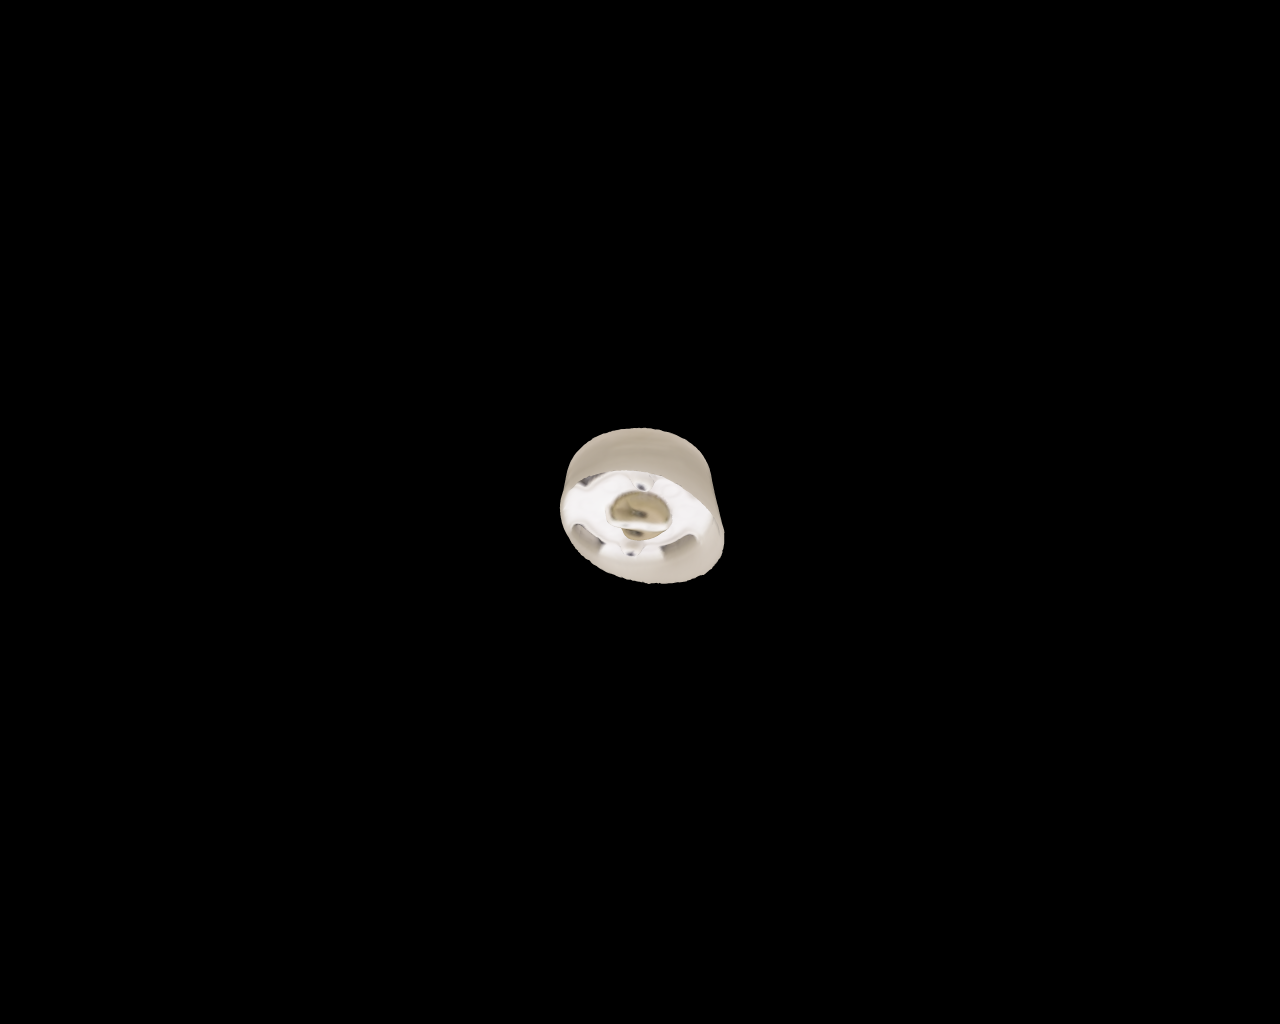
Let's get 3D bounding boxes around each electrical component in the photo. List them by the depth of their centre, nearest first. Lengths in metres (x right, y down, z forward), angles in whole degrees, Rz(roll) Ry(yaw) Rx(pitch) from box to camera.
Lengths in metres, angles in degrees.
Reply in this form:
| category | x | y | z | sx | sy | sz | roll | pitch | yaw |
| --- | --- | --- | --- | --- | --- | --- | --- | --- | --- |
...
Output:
| category | x | y | z | sx | sy | sz | roll | pitch | yaw |
| --- | --- | --- | --- | --- | --- | --- | --- | --- | --- |
| electrical component | 0.001 | -0.003 | 0.650 | 0.099 | 0.064 | 0.099 | 0 | -43 | 0 |
